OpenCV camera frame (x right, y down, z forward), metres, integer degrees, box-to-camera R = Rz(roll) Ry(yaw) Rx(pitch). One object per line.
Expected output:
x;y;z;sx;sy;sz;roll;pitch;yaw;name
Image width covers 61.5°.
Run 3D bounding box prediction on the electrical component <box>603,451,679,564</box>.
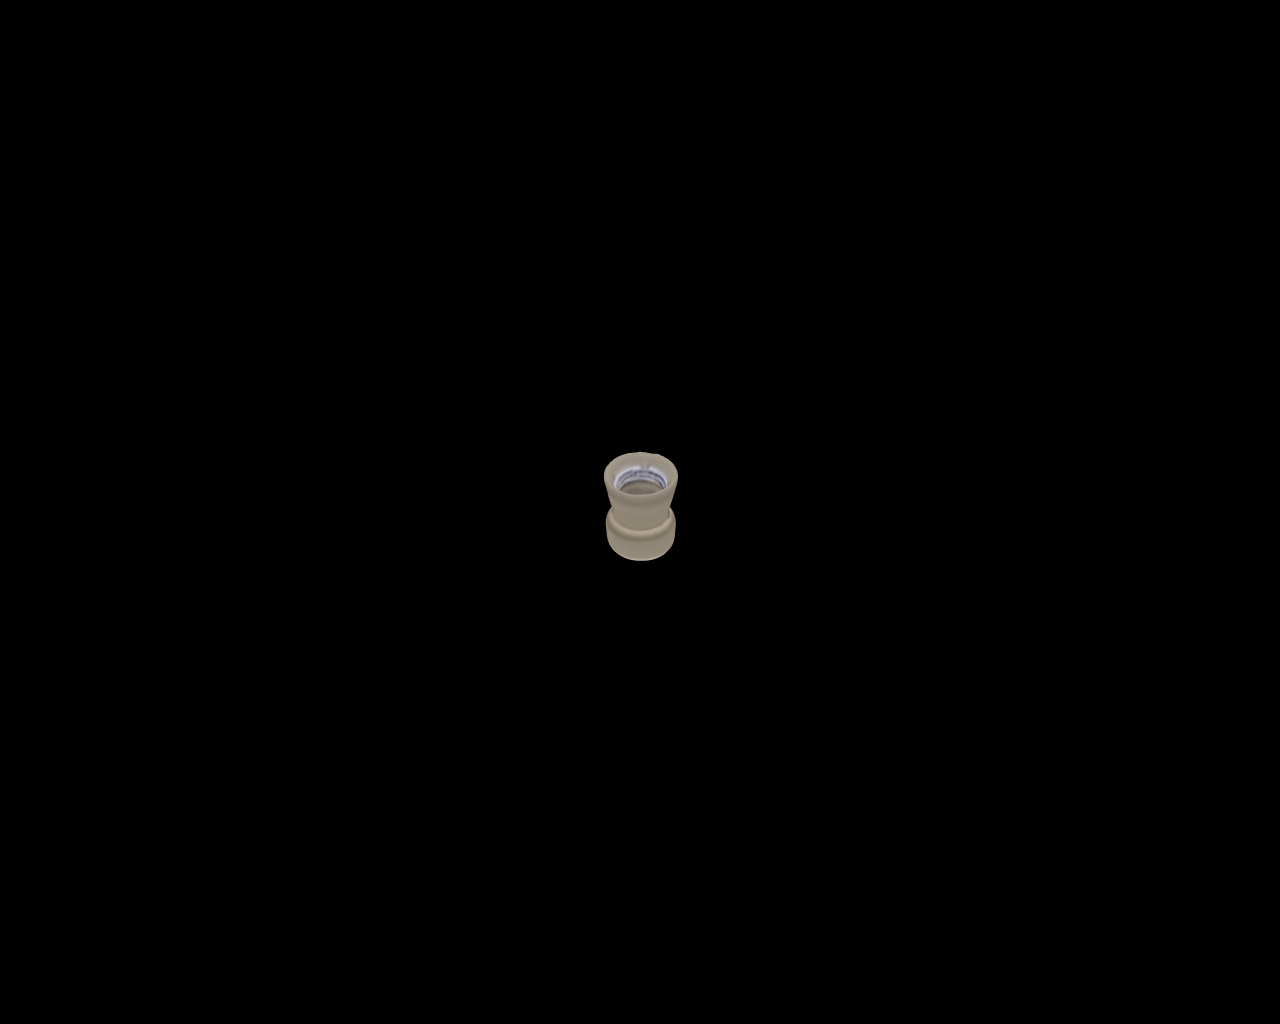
0.001;-0.003;0.650;0.045;0.055;0.045;0;40;0;electrical component
